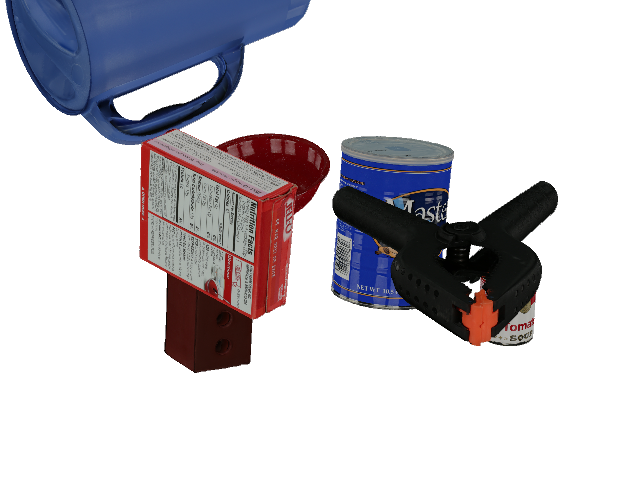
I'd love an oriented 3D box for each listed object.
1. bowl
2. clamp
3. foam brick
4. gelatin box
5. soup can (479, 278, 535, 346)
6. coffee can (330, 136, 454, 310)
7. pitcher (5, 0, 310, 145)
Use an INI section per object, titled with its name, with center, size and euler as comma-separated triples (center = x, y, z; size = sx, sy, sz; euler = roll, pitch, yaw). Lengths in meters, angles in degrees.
[bowl]
center = -0.068, -0.068, 1.298
size = 0.162, 0.055, 0.162
euler = -2, 34, 1
[clamp]
center = 0.082, 0.006, 0.710
size = 0.164, 0.036, 0.210
euler = 0, 24, 7
[foam brick]
center = -0.087, 0.055, 0.828
size = 0.052, 0.078, 0.051
euler = -6, 15, -34
[gelatin box]
center = -0.056, -0.010, 0.566
size = 0.089, 0.073, 0.030
euler = 25, 36, 29
[soup can]
center = 0.228, 0.069, 1.300
size = 0.068, 0.102, 0.068
euler = 0, 19, 0
[coffee can]
center = 0.065, -0.018, 0.985
size = 0.103, 0.140, 0.103
euler = 4, 15, -1
[pitcher]
center = -0.124, -0.192, 0.896
size = 0.242, 0.149, 0.145
euler = -25, 44, -32
